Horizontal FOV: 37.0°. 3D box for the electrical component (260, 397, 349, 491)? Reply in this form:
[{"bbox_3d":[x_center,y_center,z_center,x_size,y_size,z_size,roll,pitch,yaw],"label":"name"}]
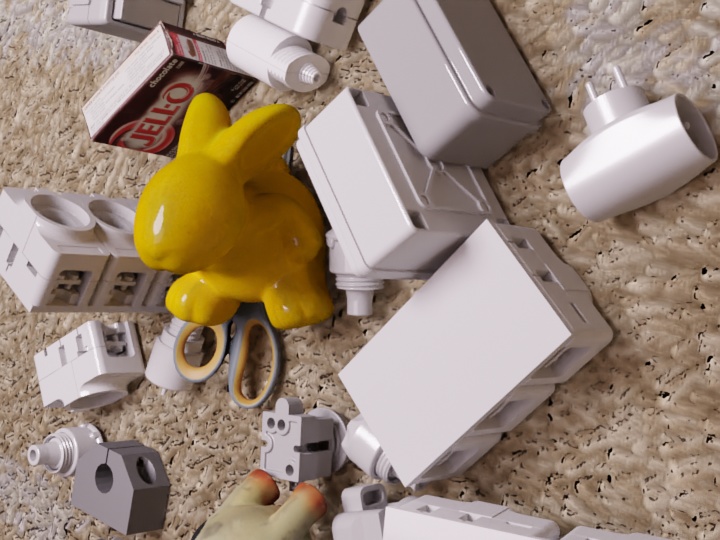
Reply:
[{"bbox_3d":[-0.037,0.122,0.758,0.048,0.055,0.066,1,88,40],"label":"electrical component"}]

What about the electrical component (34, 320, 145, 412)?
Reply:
[{"bbox_3d":[-0.233,0.086,0.928,0.089,0.050,0.055,-29,69,35],"label":"electrical component"}]

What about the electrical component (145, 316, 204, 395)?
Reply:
[{"bbox_3d":[-0.144,0.061,0.862,0.040,0.040,0.078,30,106,37],"label":"electrical component"}]

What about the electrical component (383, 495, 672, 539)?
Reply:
[{"bbox_3d":[0.106,0.198,0.608,0.186,0.060,0.105,6,92,26],"label":"electrical component"}]

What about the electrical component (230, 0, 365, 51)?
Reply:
[{"bbox_3d":[-0.043,-0.206,0.785,0.095,0.054,0.059,34,108,36],"label":"electrical component"}]

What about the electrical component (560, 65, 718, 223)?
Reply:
[{"bbox_3d":[0.153,-0.079,0.619,0.077,0.044,0.079,-30,68,35],"label":"electrical component"}]

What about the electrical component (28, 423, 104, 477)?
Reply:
[{"bbox_3d":[-0.258,0.159,0.937,0.048,0.062,0.048,-3,85,40],"label":"electrical component"}]

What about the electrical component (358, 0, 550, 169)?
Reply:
[{"bbox_3d":[0.060,-0.127,0.679,0.057,0.078,0.113,-41,63,34],"label":"electrical component"}]

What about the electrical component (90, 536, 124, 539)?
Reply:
[{"bbox_3d":[-0.224,0.249,0.915,0.062,0.048,0.048,-38,64,24],"label":"electrical component"}]

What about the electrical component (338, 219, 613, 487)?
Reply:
[{"bbox_3d":[0.071,0.053,0.668,0.150,0.062,0.089,-48,59,27],"label":"electrical component"}]

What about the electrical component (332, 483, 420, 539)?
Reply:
[{"bbox_3d":[0.023,0.179,0.704,0.057,0.058,0.078,-16,80,40],"label":"electrical component"}]

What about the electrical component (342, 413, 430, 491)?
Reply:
[{"bbox_3d":[0.021,0.122,0.718,0.062,0.043,0.043,37,110,34],"label":"electrical component"}]

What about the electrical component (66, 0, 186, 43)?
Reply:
[{"bbox_3d":[-0.193,-0.226,0.884,0.061,0.096,0.061,11,94,40],"label":"electrical component"}]

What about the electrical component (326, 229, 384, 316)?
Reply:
[{"bbox_3d":[0.000,0.000,0.744,0.048,0.048,0.062,5,97,40],"label":"electrical component"}]

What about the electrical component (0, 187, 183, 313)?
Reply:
[{"bbox_3d":[-0.203,-0.017,0.844,0.089,0.150,0.061,43,115,33],"label":"electrical component"}]

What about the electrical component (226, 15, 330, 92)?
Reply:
[{"bbox_3d":[-0.058,-0.157,0.801,0.081,0.043,0.043,34,109,36],"label":"electrical component"}]

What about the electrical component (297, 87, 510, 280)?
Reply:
[{"bbox_3d":[0.029,-0.051,0.678,0.056,0.109,0.108,-40,63,34],"label":"electrical component"}]
